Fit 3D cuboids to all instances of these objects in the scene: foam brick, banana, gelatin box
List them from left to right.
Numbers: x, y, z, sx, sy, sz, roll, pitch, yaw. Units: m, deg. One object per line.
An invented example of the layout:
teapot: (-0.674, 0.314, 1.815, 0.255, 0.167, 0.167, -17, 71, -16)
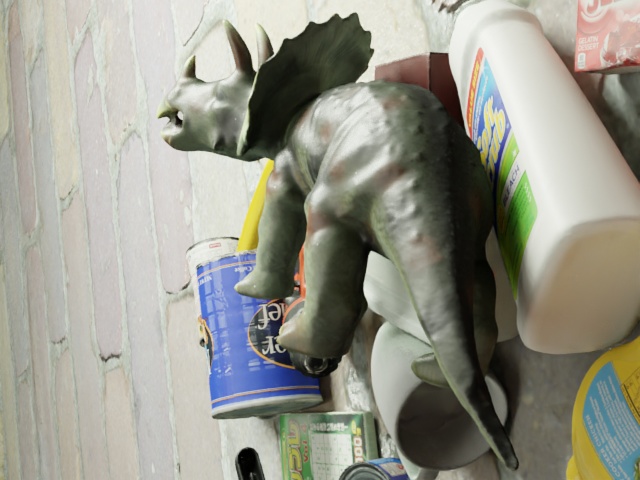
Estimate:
banana: (-0.046, -0.037, 1.011, 0.198, 0.037, 0.069, 118, 175, -53)
foam brick: (0.078, -0.102, 0.756, 0.078, 0.051, 0.053, 5, 95, 64)
gelatin box: (0.176, -0.129, 0.578, 0.089, 0.030, 0.073, 11, 101, 63)

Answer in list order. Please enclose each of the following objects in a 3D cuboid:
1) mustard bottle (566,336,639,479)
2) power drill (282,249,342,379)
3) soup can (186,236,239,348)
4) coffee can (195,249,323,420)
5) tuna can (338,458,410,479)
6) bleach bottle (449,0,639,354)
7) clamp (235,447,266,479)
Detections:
mustard bottle: (0.181, 0.092, 0.548, 0.096, 0.058, 0.192, 62, 144, 29)
power drill: (-0.006, 0.001, 0.852, 0.184, 0.057, 0.188, -101, 12, -76)
soup can: (-0.100, 0.055, 1.111, 0.069, 0.068, 0.102, -48, 49, 55)
coffee can: (-0.057, 0.088, 0.985, 0.103, 0.102, 0.140, -33, 62, 60)
tuna can: (0.049, 0.215, 0.836, 0.086, 0.033, 0.086, 2, 92, 53)
bleach bottle: (0.122, -0.059, 0.634, 0.251, 0.068, 0.103, -103, 13, -46)
clamp: (-0.035, 0.320, 1.015, 0.165, 0.036, 0.210, 17, 111, 61)
